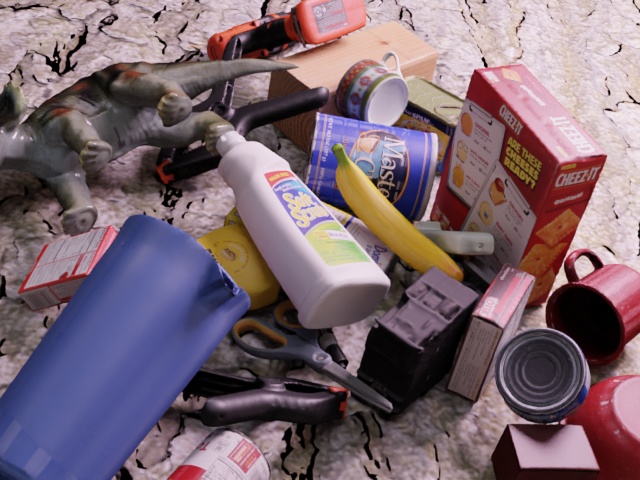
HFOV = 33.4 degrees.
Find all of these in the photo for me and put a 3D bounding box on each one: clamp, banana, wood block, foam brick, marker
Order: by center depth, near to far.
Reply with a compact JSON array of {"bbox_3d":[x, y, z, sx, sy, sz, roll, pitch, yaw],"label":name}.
[{"bbox_3d":[-0.058,0.141,0.972,0.171,0.039,0.120,10,12,-36],"label":"clamp"},{"bbox_3d":[0.205,0.205,0.980,0.078,0.051,0.053,4,42,-11],"label":"foam brick"},{"bbox_3d":[0.000,0.087,1.081,0.020,0.020,0.121,-8,46,-22],"label":"marker"},{"bbox_3d":[0.075,-0.016,1.115,0.037,0.069,0.198,-43,73,-4],"label":"banana"},{"bbox_3d":[-0.101,-0.138,1.227,0.165,0.036,0.209,26,66,30],"label":"clamp"},{"bbox_3d":[0.041,-0.196,1.346,0.205,0.090,0.091,-25,53,-35],"label":"wood block"}]

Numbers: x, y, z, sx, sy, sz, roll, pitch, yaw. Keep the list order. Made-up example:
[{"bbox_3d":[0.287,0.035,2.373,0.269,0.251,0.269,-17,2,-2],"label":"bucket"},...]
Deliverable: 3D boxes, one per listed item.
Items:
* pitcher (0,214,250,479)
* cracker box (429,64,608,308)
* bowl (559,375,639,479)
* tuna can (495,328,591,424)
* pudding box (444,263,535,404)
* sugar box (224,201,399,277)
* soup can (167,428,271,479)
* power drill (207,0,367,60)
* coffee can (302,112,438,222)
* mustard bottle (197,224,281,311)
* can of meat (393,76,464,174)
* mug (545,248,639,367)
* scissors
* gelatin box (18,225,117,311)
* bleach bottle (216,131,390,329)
[{"bbox_3d":[-0.183,0.107,0.901,0.145,0.149,0.242,31,66,9],"label":"pitcher"},{"bbox_3d":[0.205,-0.054,1.139,0.072,0.214,0.164,-11,47,-24],"label":"cracker box"},{"bbox_3d":[0.317,0.184,1.029,0.162,0.055,0.162,7,42,-6],"label":"bowl"},{"bbox_3d":[0.207,0.126,0.994,0.086,0.033,0.086,-7,66,17],"label":"tuna can"},{"bbox_3d":[0.166,0.092,1.046,0.039,0.114,0.089,25,43,18],"label":"pudding box"},{"bbox_3d":[-0.008,0.002,1.153,0.176,0.048,0.093,29,44,11],"label":"sugar box"},{"bbox_3d":[-0.095,0.213,0.883,0.068,0.069,0.102,29,44,17],"label":"soup can"},{"bbox_3d":[-0.029,-0.274,1.370,0.184,0.057,0.188,-29,14,-37],"label":"power drill"},{"bbox_3d":[0.055,-0.083,1.216,0.140,0.103,0.102,10,42,-3],"label":"coffee can"},{"bbox_3d":[-0.141,0.046,1.060,0.191,0.058,0.096,-18,54,-29],"label":"mustard bottle"},{"bbox_3d":[0.133,-0.139,1.311,0.102,0.084,0.057,32,45,20],"label":"can of meat"},{"bbox_3d":[0.292,0.064,1.118,0.081,0.093,0.117,-25,88,-41],"label":"mug"},{"bbox_3d":[0.006,0.103,1.020,0.202,0.016,0.096,16,41,31],"label":"scissors"},{"bbox_3d":[-0.242,0.028,1.044,0.089,0.030,0.073,-14,36,24],"label":"gelatin box"},{"bbox_3d":[-0.038,-0.022,1.081,0.102,0.068,0.251,-2,44,-46],"label":"bleach bottle"}]
